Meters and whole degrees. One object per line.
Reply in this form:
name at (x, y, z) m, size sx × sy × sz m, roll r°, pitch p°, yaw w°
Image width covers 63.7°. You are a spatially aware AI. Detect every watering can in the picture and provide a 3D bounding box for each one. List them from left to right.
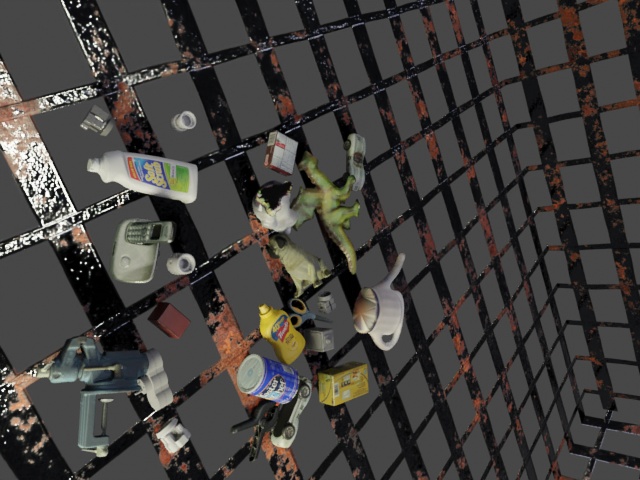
watering can at (0.218, 0.204, 1.784) m, size 0.223 × 0.103 × 0.350 m, roll 14°, pitch 77°, yaw -43°

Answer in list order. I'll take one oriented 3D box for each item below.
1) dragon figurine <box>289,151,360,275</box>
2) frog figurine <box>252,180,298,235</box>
dragon figurine at (0.005, -0.082, 1.631) m, size 0.243 × 0.121 × 0.411 m, roll -5°, pitch 87°, yaw -28°
frog figurine at (-0.126, -0.091, 1.495) m, size 0.156 × 0.123 × 0.140 m, roll 79°, pitch 19°, yaw -62°
